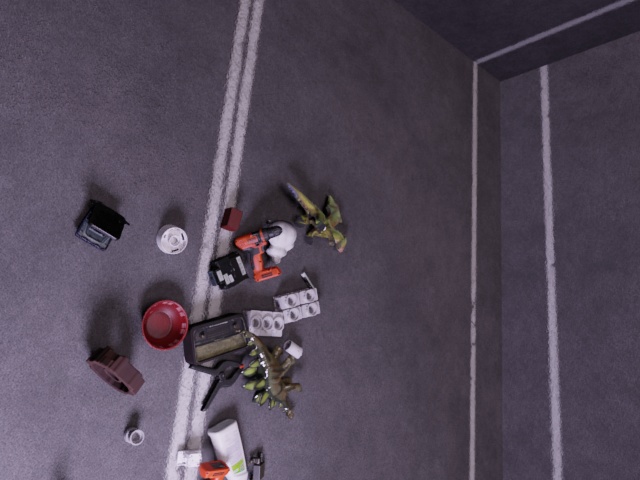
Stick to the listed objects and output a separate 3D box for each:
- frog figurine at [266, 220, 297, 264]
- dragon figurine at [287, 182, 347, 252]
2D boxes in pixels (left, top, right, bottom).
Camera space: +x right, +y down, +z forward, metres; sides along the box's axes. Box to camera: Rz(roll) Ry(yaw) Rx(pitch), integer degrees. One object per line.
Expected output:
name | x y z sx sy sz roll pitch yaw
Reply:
frog figurine | -0.158 0.007 2.016 0.135 0.122 0.163 46 41 -49
dragon figurine | 0.007 -0.112 2.220 0.406 0.121 0.247 63 32 -15
